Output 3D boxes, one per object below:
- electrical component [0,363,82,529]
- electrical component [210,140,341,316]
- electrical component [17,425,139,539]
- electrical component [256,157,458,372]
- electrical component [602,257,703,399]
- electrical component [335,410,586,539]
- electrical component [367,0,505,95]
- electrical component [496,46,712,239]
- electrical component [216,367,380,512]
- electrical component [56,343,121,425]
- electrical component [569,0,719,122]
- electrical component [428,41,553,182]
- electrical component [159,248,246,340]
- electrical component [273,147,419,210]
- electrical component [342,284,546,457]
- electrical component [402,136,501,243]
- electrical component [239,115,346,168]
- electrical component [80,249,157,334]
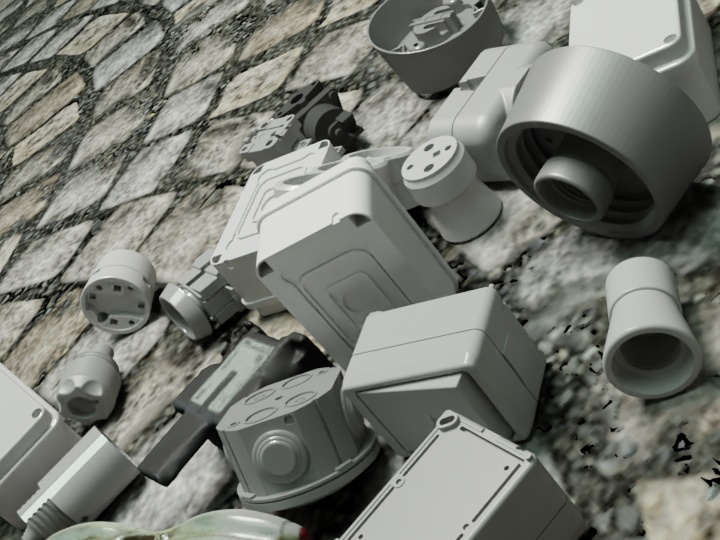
[{"bbox_3d":[-0.256,0.121,0.768,0.113,0.057,0.078,25,67,43],"label":"electrical component"},{"bbox_3d":[-0.047,-0.029,0.768,0.078,0.057,0.113,-17,37,32],"label":"electrical component"},{"bbox_3d":[-0.185,0.145,0.695,0.081,0.043,0.043,-46,31,-13],"label":"electrical component"},{"bbox_3d":[0.000,0.000,0.621,0.078,0.113,0.057,-27,35,20],"label":"electrical component"},{"bbox_3d":[0.136,0.024,0.513,0.044,0.044,0.065,-24,28,23],"label":"electrical component"},{"bbox_3d":[0.041,0.121,0.463,0.096,0.061,0.062,-47,31,-14],"label":"electrical component"},{"bbox_3d":[0.063,-0.189,0.858,0.099,0.064,0.099,-27,32,19],"label":"electrical component"},{"bbox_3d":[0.125,-0.061,0.578,0.108,0.108,0.060,8,60,52],"label":"electrical component"},{"bbox_3d":[-0.034,0.091,0.576,0.080,0.051,0.080,-21,10,4],"label":"electrical component"},{"bbox_3d":[-0.198,0.081,0.797,0.043,0.043,0.062,-26,31,21],"label":"electrical component"},{"bbox_3d":[0.174,-0.133,0.668,0.078,0.057,0.113,-21,35,28],"label":"electrical component"},{"bbox_3d":[0.098,-0.105,0.715,0.059,0.053,0.095,3,50,49],"label":"electrical component"},{"bbox_3d":[-0.112,0.018,0.787,0.055,0.048,0.066,-41,29,-20],"label":"electrical component"},{"bbox_3d":[-0.003,-0.033,0.710,0.052,0.073,0.138,0,16,29],"label":"electrical component"},{"bbox_3d":[0.037,0.058,0.553,0.096,0.061,0.061,-15,37,35],"label":"electrical component"},{"bbox_3d":[0.058,-0.052,0.685,0.045,0.055,0.045,-27,32,19],"label":"electrical component"},{"bbox_3d":[-0.057,-0.087,0.850,0.081,0.063,0.042,-5,43,45],"label":"electrical component"},{"bbox_3d":[-0.193,0.016,0.870,0.055,0.055,0.047,-28,28,18],"label":"electrical component"}]
